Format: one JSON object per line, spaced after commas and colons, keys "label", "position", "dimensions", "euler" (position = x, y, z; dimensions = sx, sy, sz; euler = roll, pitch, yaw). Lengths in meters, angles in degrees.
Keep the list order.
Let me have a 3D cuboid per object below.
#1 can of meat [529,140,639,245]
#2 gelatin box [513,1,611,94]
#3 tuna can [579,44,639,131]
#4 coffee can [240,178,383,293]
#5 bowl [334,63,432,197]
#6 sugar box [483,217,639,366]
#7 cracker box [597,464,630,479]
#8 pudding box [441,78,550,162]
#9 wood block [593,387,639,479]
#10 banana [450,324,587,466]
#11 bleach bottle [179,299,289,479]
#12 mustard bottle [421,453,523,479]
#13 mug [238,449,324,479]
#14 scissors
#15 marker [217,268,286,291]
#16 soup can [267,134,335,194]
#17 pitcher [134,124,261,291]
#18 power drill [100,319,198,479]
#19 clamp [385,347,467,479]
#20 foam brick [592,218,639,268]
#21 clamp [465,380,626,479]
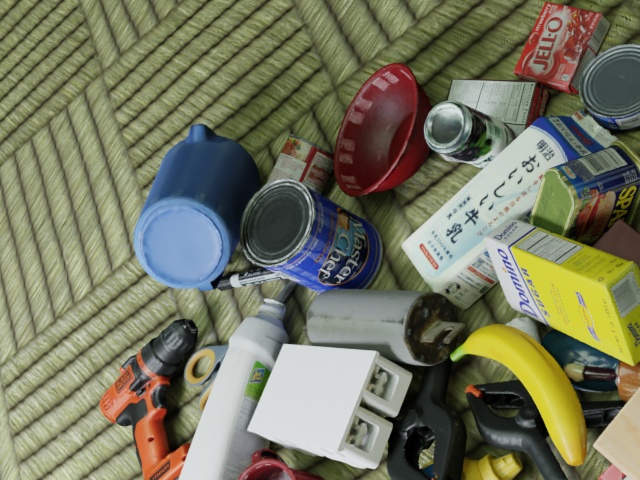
{"label": "can of meat", "position": [0.256, -0.037, 1.027], "dimensions": [0.083, 0.102, 0.057], "euler": [-19, 53, -18]}
{"label": "gelatin box", "position": [0.261, -0.208, 1.157], "dimensions": [0.073, 0.030, 0.089], "euler": [24, 88, 41]}
{"label": "tuna can", "position": [0.311, -0.155, 1.089], "dimensions": [0.086, 0.033, 0.086], "euler": [-14, 60, 26]}
{"label": "coffee can", "position": [-0.008, 0.001, 1.206], "dimensions": [0.103, 0.140, 0.103], "euler": [-15, 64, 32]}
{"label": "bowl", "position": [0.082, -0.118, 1.222], "dimensions": [0.162, 0.055, 0.162], "euler": [-39, 41, 45]}
{"label": "sugar box", "position": [0.231, 0.044, 0.995], "dimensions": [0.048, 0.093, 0.176], "euler": [-35, 27, -19]}
{"label": "cracker box", "position": [0.358, 0.199, 0.896], "dimensions": [0.214, 0.072, 0.164], "euler": [-49, 51, 12]}
{"label": "pudding box", "position": [0.188, -0.131, 1.177], "dimensions": [0.114, 0.039, 0.090], "euler": [10, 79, 37]}
{"label": "wood block", "position": [0.327, 0.196, 0.815], "dimensions": [0.206, 0.090, 0.090], "euler": [42, 101, 38]}
{"label": "banana", "position": [0.197, 0.132, 1.012], "dimensions": [0.198, 0.037, 0.070], "euler": [43, 124, 53]}
{"label": "bleach bottle", "position": [-0.085, 0.192, 1.231], "dimensions": [0.068, 0.102, 0.250], "euler": [6, 70, 36]}
{"label": "mustard bottle", "position": [0.120, 0.269, 1.057], "dimensions": [0.192, 0.058, 0.096], "euler": [-38, 43, 18]}
{"label": "mug", "position": [-0.041, 0.280, 1.160], "dimensions": [0.093, 0.081, 0.117], "euler": [-41, 53, 17]}
{"label": "scissors", "position": [-0.104, 0.120, 1.315], "dimensions": [0.096, 0.016, 0.202], "euler": [28, 90, 40]}
{"label": "marker", "position": [-0.082, 0.046, 1.324], "dimensions": [0.121, 0.020, 0.020], "euler": [-12, 65, 33]}
{"label": "soup can", "position": [-0.028, -0.068, 1.297], "dimensions": [0.069, 0.068, 0.102], "euler": [24, 89, 40]}
{"label": "pitcher", "position": [-0.143, -0.024, 1.258], "dimensions": [0.145, 0.149, 0.242], "euler": [-48, 12, 16]}
{"label": "power drill", "position": [-0.189, 0.213, 1.306], "dimensions": [0.185, 0.057, 0.188], "euler": [-48, 48, 26]}
{"label": "clamp", "position": [0.092, 0.195, 1.086], "dimensions": [0.165, 0.036, 0.210], "euler": [-41, 30, 22]}
{"label": "foam brick", "position": [0.297, 0.024, 1.008], "dimensions": [0.053, 0.078, 0.051], "euler": [-50, 49, 10]}
{"label": "clamp", "position": [0.204, 0.184, 1.017], "dimensions": [0.172, 0.039, 0.120], "euler": [7, 38, 42]}
